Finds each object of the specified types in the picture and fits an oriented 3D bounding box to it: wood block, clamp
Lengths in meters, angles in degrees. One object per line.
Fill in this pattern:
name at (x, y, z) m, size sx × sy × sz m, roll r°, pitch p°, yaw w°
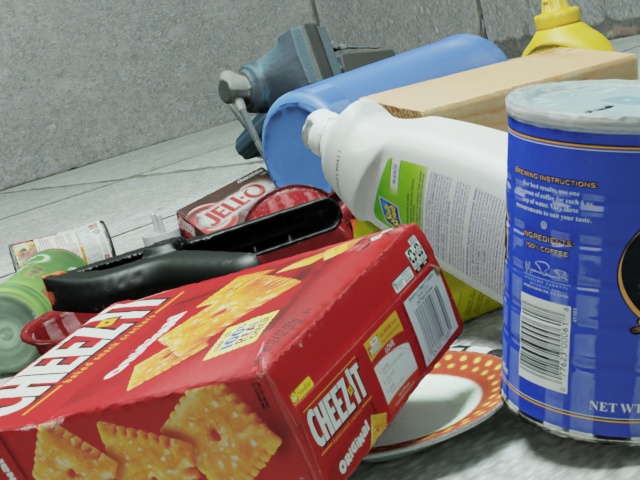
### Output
wood block at (0.143, -0.086, 0.838) m, size 0.205 × 0.090 × 0.091 m, roll -17°, pitch 20°, yaw -26°
clamp at (-0.098, 0.020, 0.711) m, size 0.210 × 0.036 × 0.164 m, roll -13°, pitch 10°, yaw 15°

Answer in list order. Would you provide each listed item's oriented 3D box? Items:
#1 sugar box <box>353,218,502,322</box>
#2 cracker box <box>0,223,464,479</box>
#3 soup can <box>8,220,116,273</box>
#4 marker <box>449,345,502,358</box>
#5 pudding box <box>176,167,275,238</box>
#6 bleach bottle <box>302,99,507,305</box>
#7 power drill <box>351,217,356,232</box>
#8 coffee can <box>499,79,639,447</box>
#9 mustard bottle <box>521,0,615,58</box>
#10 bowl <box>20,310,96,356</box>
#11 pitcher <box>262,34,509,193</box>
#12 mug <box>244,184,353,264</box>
sugar box at (0.120, -0.003, 0.732) m, size 0.176 × 0.048 × 0.093 m, roll -21°, pitch 50°, yaw -24°
cracker box at (-0.059, 0.069, 0.524) m, size 0.214 × 0.072 × 0.164 m, roll -15°, pitch 14°, yaw 33°
soup can at (-0.271, 0.023, 1.133) m, size 0.102 × 0.068 × 0.069 m, roll -17°, pitch 11°, yaw -18°
marker at (0.072, 0.068, 0.606) m, size 0.020 × 0.020 × 0.121 m, roll -23°, pitch 15°, yaw -41°
pudding box at (-0.072, -0.021, 1.064) m, size 0.113 × 0.039 × 0.090 m, roll -29°, pitch 45°, yaw -31°
bleach bottle at (0.084, -0.031, 0.636) m, size 0.067 × 0.103 × 0.251 m, roll -24°, pitch 41°, yaw -37°
power drill at (0.131, -0.021, 0.886) m, size 0.187 × 0.057 × 0.185 m, roll -21°, pitch 17°, yaw -37°
coffee can at (0.133, 0.005, 0.474) m, size 0.103 × 0.140 × 0.103 m, roll -1°, pitch 16°, yaw 0°
mustard bottle at (0.232, -0.135, 0.979) m, size 0.058 × 0.191 × 0.096 m, roll -22°, pitch 14°, yaw -38°
bowl at (-0.125, 0.068, 0.755) m, size 0.162 × 0.055 × 0.162 m, roll -13°, pitch 11°, yaw 2°
pitcher at (0.060, -0.101, 0.979) m, size 0.242 × 0.149 × 0.145 m, roll -21°, pitch 51°, yaw -41°
mug at (-0.005, 0.001, 0.827) m, size 0.117 × 0.093 × 0.081 m, roll -47°, pitch 15°, yaw 6°
